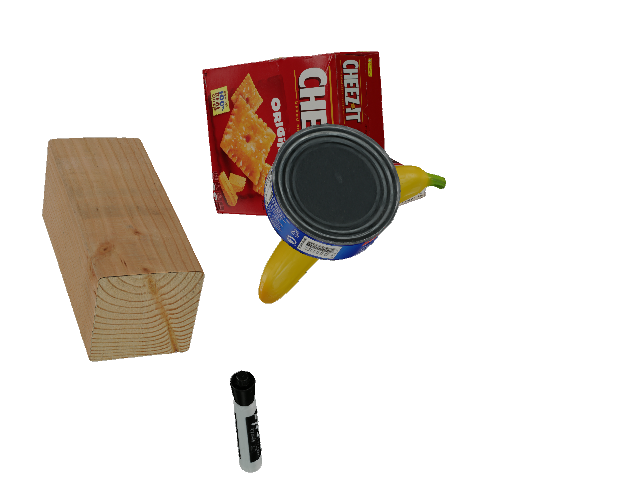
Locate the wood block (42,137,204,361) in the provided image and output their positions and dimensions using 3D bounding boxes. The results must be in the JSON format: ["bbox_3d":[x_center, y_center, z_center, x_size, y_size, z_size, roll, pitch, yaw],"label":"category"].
[{"bbox_3d":[-0.181,0.001,0.946,0.090,0.091,0.206,-3,38,-26],"label":"wood block"}]

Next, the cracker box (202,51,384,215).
[{"bbox_3d":[-0.031,-0.108,1.119,0.071,0.164,0.214,-11,10,-41],"label":"cracker box"}]

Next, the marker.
[{"bbox_3d":[-0.058,0.142,0.833,0.020,0.020,0.121,0,-43,0],"label":"marker"}]

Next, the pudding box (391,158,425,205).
[{"bbox_3d":[0.088,-0.082,1.596,0.113,0.039,0.090,-22,35,-30],"label":"pudding box"}]

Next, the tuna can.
[{"bbox_3d":[0.007,-0.031,0.697,0.086,0.086,0.034,0,-22,-16],"label":"tuna can"}]

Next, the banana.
[{"bbox_3d":[0.019,-0.012,0.933,0.198,0.037,0.069,-32,-48,5],"label":"banana"}]
